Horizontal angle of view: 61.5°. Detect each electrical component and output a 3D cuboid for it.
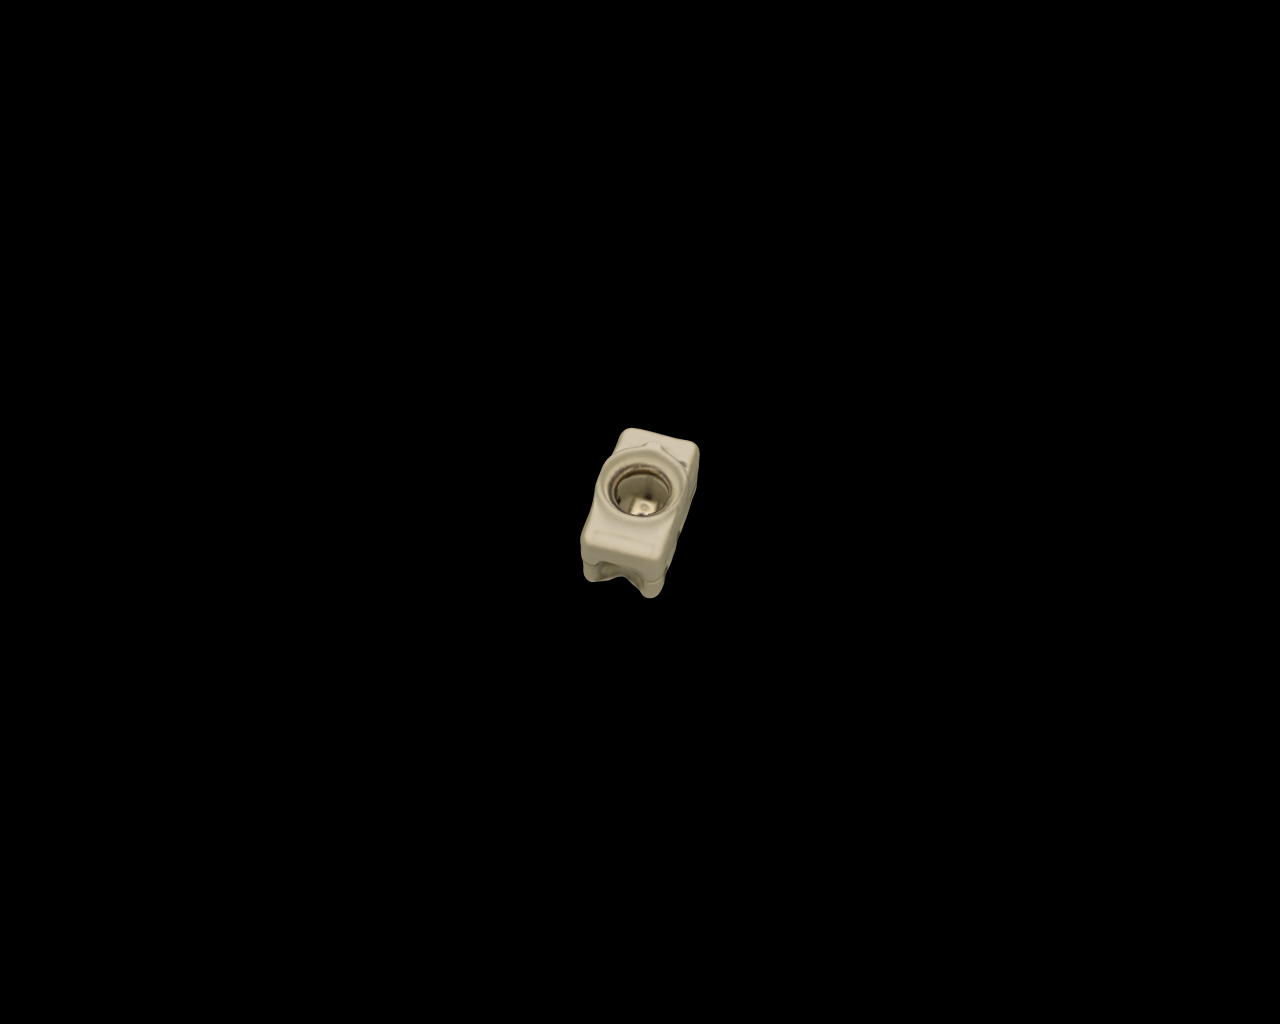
[{"bbox_3d":[0.001,-0.003,0.650,0.050,0.090,0.055,15,-32,9],"label":"electrical component"}]
